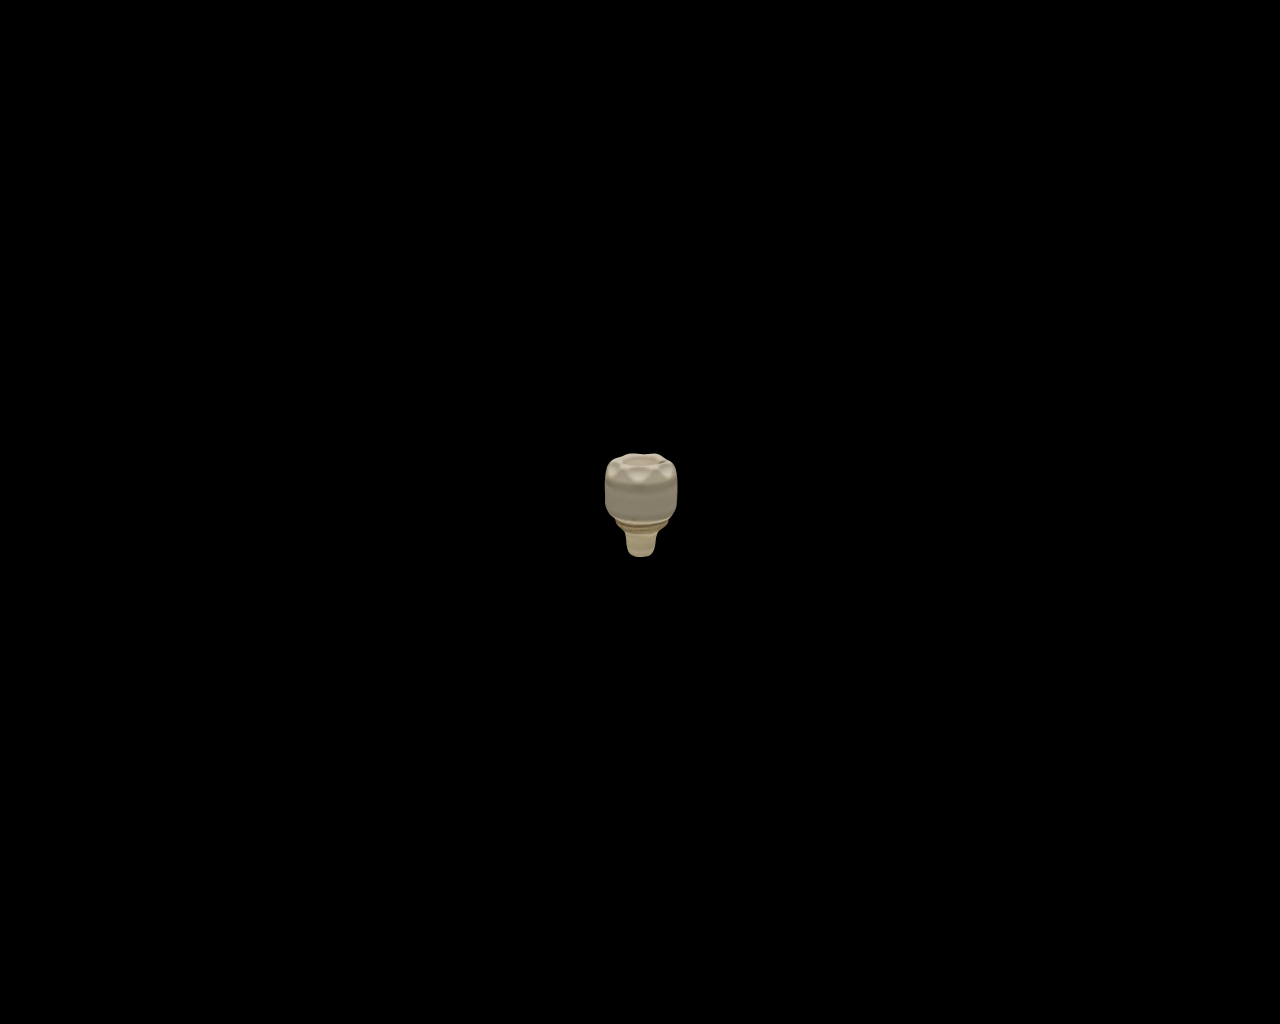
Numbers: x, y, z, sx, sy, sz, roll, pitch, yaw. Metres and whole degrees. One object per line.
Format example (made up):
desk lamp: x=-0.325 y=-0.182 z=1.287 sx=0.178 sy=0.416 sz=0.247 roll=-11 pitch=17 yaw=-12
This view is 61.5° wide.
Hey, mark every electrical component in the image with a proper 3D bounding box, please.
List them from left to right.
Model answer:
electrical component: x=0.001 y=-0.003 z=0.650 sx=0.043 sy=0.062 sz=0.043 roll=0 pitch=17 yaw=0
